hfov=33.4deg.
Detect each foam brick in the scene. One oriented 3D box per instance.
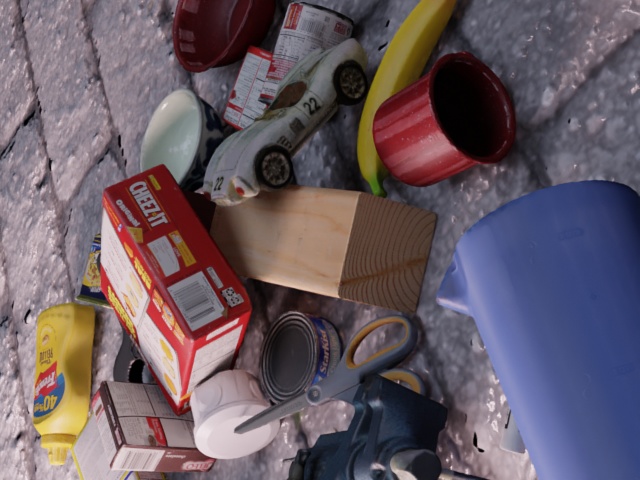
[{"bbox_3d":[-0.140,-0.017,1.138,0.053,0.078,0.051,-29,58,43],"label":"foam brick"}]

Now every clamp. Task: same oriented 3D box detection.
[{"bbox_3d":[-0.176,0.112,1.155,0.165,0.036,0.210,-4,87,34],"label":"clamp"}]

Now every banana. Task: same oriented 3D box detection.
[{"bbox_3d":[0.072,-0.132,0.942,0.070,0.037,0.198,19,92,53],"label":"banana"}]

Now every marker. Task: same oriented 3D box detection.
[{"bbox_3d":[0.153,0.095,0.781,0.020,0.020,0.121,10,86,52],"label":"marker"}]

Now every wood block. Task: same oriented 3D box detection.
[{"bbox_3d":[-0.006,0.002,0.954,0.206,0.090,0.090,10,86,52],"label":"wood block"}]

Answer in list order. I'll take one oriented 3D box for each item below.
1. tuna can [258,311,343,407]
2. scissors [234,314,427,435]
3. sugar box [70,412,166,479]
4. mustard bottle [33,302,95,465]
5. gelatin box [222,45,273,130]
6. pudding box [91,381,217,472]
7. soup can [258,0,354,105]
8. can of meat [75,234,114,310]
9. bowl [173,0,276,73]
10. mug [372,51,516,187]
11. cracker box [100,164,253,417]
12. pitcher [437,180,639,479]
[{"bbox_3d":[-0.018,0.110,0.978,0.086,0.033,0.086,-21,62,46],"label":"tuna can"},{"bbox_3d":[0.013,0.143,0.908,0.202,0.016,0.096,-43,60,20],"label":"scissors"},{"bbox_3d":[-0.215,0.264,1.166,0.093,0.048,0.176,-56,45,23],"label":"sugar box"},{"bbox_3d":[-0.317,0.179,1.310,0.096,0.058,0.191,-21,63,43],"label":"mustard bottle"},{"bbox_3d":[-0.061,-0.153,1.122,0.073,0.030,0.089,32,104,50],"label":"gelatin box"},{"bbox_3d":[-0.164,0.187,1.072,0.039,0.113,0.090,-58,40,26],"label":"pudding box"},{"bbox_3d":[-0.013,-0.174,1.038,0.069,0.068,0.102,22,95,52],"label":"soup can"},{"bbox_3d":[-0.237,0.040,1.258,0.102,0.057,0.084,6,81,52],"label":"can of meat"},{"bbox_3d":[-0.097,-0.255,1.180,0.162,0.055,0.162,-21,63,47],"label":"bowl"},{"bbox_3d":[0.099,-0.102,0.865,0.082,0.093,0.117,-26,44,50],"label":"mug"},{"bbox_3d":[-0.141,0.053,1.010,0.164,0.072,0.214,56,157,17],"label":"cracker box"},{"bbox_3d":[0.188,0.089,0.666,0.149,0.144,0.243,-50,47,46],"label":"pitcher"}]
